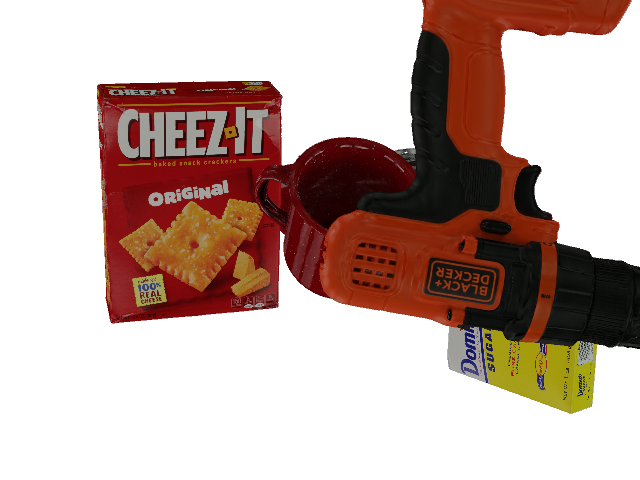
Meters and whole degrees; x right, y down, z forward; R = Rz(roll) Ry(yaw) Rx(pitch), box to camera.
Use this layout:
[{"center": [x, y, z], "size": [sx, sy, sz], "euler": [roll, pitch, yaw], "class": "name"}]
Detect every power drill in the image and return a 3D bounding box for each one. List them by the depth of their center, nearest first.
[{"center": [0.102, -0.044, 0.521], "size": [0.184, 0.188, 0.057], "euler": [9, 2, -3], "class": "power drill"}]

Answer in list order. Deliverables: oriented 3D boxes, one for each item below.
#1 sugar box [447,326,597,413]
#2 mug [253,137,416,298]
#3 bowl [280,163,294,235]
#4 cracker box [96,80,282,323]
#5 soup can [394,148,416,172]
[{"center": [0.218, 0.119, 1.176], "size": [0.048, 0.093, 0.177], "euler": [-9, 16, -42], "class": "sugar box"}, {"center": [0.007, -0.016, 0.750], "size": [0.117, 0.093, 0.082], "euler": [21, -36, 4], "class": "mug"}, {"center": [0.006, -0.033, 1.196], "size": [0.162, 0.055, 0.162], "euler": [4, 27, -2], "class": "bowl"}, {"center": [-0.121, -0.036, 0.994], "size": [0.164, 0.214, 0.072], "euler": [-3, 20, -15], "class": "cracker box"}, {"center": [0.087, -0.024, 0.946], "size": [0.068, 0.102, 0.068], "euler": [0, 23, 0], "class": "soup can"}]
